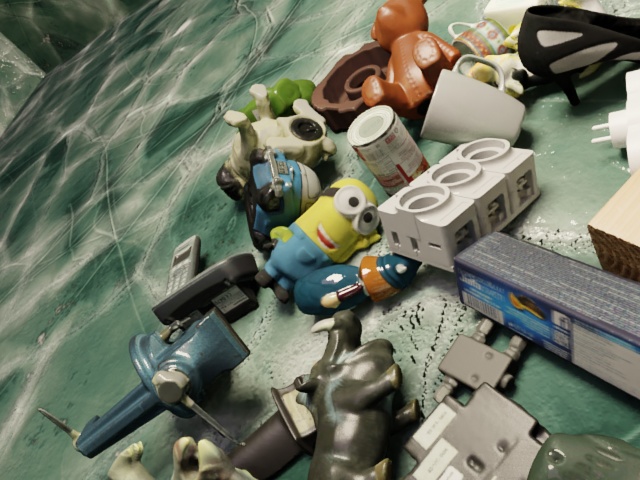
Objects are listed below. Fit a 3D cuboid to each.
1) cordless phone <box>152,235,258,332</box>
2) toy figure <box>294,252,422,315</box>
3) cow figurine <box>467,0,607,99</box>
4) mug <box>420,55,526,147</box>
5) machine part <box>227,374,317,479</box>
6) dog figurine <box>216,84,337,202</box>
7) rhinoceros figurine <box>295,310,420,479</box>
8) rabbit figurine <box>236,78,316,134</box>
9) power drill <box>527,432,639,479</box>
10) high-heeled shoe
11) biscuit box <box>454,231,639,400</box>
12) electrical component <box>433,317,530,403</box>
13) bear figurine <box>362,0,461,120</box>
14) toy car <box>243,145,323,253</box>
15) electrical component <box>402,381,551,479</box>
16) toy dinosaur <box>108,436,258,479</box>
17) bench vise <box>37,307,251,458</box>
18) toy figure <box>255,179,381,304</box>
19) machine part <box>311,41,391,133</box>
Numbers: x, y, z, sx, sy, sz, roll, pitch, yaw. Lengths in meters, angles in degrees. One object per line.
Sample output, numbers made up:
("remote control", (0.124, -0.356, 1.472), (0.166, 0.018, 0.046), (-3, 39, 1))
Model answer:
("cordless phone", (-0.161, 0.039, 0.777), (0.146, 0.088, 0.184), (-33, 34, 13))
("toy figure", (0.046, 0.046, 0.608), (0.155, 0.057, 0.064), (-17, 51, 22))
("cow figurine", (0.267, -0.219, 0.650), (0.167, 0.098, 0.068), (-34, 4, 19))
("mug", (0.185, -0.155, 0.630), (0.107, 0.081, 0.109), (21, 85, 7))
("machine part", (-0.051, 0.206, 0.556), (0.139, 0.039, 0.084), (-42, 46, -2))
("dog figurine", (-0.071, -0.116, 0.831), (0.172, 0.190, 0.121), (34, 54, 14))
("rhinoceros figurine", (0.030, 0.154, 0.494), (0.112, 0.073, 0.190), (-14, 47, 23))
("rabbit figurine", (-0.061, -0.211, 0.927), (0.159, 0.121, 0.170), (-20, 25, 36))
("power drill", (0.203, 0.219, 0.266), (0.232, 0.086, 0.207), (22, 79, 25))
("high-heeled shoe", (0.333, -0.229, 0.545), (0.249, 0.145, 0.086), (-25, 42, 24))
("biscuit box", (0.205, 0.055, 0.442), (0.063, 0.059, 0.203), (-31, 34, -21))
("electrical component", (0.144, 0.115, 0.482), (0.094, 0.021, 0.063), (-51, 39, -12))
("bear figurine", (0.113, -0.266, 0.727), (0.120, 0.132, 0.196), (-27, 68, 32))
("toy car", (-0.048, -0.058, 0.740), (0.103, 0.161, 0.109), (-5, 59, -18))
("electrical component", (0.128, 0.179, 0.407), (0.115, 0.058, 0.134), (-45, 38, -7))
("toy dinosaur", (-0.174, 0.334, 0.471), (0.192, 0.131, 0.404), (29, 91, 16))
("bench vise", (-0.187, 0.172, 0.609), (0.240, 0.128, 0.224), (-37, 16, 0))
("toy figure", (-0.004, -0.005, 0.680), (0.180, 0.082, 0.089), (-44, 40, 2))
("machine part", (0.075, -0.246, 0.861), (0.179, 0.056, 0.179), (-23, 42, 22))
